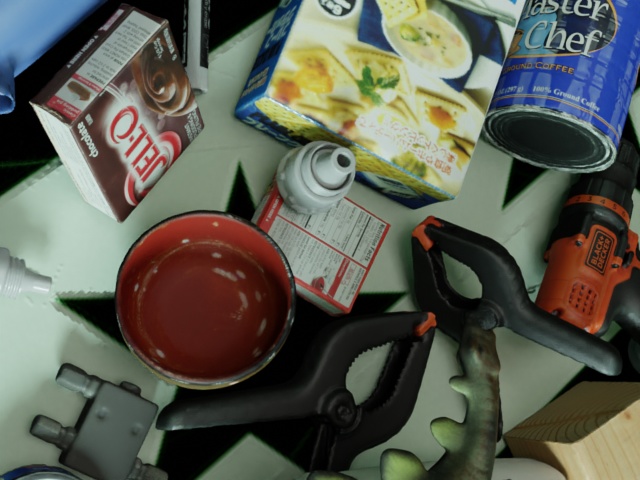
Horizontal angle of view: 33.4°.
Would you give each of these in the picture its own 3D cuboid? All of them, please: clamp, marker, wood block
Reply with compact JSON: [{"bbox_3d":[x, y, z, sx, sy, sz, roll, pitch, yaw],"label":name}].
[{"bbox_3d":[-0.001,0.112,0.723,0.209,0.036,0.164,-49,112,-22],"label":"clamp"},{"bbox_3d":[-0.084,-0.161,0.732,0.020,0.020,0.121,4,82,-24],"label":"marker"},{"bbox_3d":[0.118,0.063,0.768,0.171,0.120,0.039,47,22,8],"label":"clamp"},{"bbox_3d":[0.233,0.217,0.787,0.090,0.091,0.206,-28,95,-24],"label":"wood block"}]

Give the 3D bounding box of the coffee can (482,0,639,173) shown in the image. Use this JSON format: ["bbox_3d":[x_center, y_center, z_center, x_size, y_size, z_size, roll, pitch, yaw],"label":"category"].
[{"bbox_3d":[0.190,-0.136,0.805,0.102,0.103,0.140,25,74,-19],"label":"coffee can"}]

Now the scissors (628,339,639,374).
[{"bbox_3d":[0.325,0.113,0.881,0.201,0.016,0.096,45,66,-11],"label":"scissors"}]

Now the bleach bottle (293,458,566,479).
[{"bbox_3d":[0.050,0.199,0.701,0.250,0.068,0.102,3,92,-31],"label":"bleach bottle"}]

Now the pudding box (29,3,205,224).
[{"bbox_3d":[-0.121,-0.076,0.658,0.039,0.113,0.090,28,68,22],"label":"pudding box"}]

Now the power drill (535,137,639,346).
[{"bbox_3d":[0.263,0.029,0.829,0.187,0.057,0.184,30,64,-8],"label":"power drill"}]

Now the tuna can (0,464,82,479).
[{"bbox_3d":[-0.170,0.180,0.644,0.086,0.034,0.086,3,83,-23],"label":"tuna can"}]

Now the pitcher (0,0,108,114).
[{"bbox_3d":[-0.178,-0.197,0.644,0.242,0.145,0.149,-45,125,-26],"label":"pitcher"}]

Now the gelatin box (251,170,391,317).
[{"bbox_3d":[-0.005,0.001,0.742,0.089,0.030,0.073,31,71,-17],"label":"gelatin box"}]
